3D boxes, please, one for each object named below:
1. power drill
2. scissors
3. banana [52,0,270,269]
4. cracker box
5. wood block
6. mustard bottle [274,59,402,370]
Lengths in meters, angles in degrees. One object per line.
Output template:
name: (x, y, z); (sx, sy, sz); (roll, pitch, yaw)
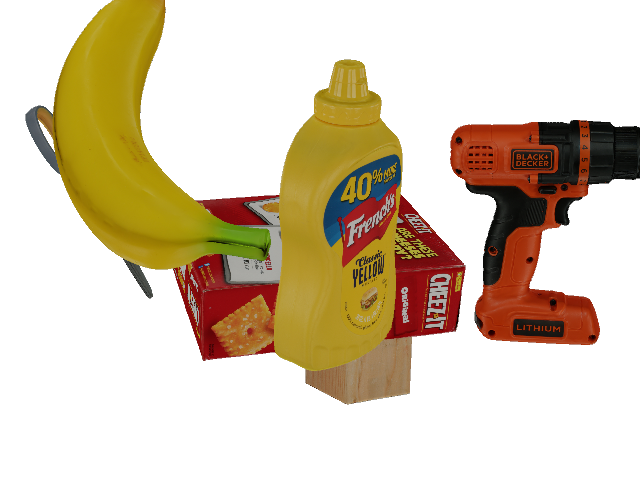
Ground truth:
power drill: (0.200, -0.008, 0.891); (0.184, 0.188, 0.057); (2, 18, 10)
scissors: (-0.204, -0.047, 0.994); (0.016, 0.201, 0.096); (-24, 27, 19)
banana: (-0.082, -0.049, 0.462); (0.069, 0.037, 0.198); (-7, 46, -19)
cracker box: (-0.011, 0.023, 0.895); (0.213, 0.072, 0.164); (-4, 27, -16)
wood block: (0.044, 0.065, 1.189); (0.090, 0.206, 0.091); (-5, 12, -32)
mustard bottle: (0.014, -0.019, 0.676); (0.058, 0.192, 0.096); (21, 30, 36)
